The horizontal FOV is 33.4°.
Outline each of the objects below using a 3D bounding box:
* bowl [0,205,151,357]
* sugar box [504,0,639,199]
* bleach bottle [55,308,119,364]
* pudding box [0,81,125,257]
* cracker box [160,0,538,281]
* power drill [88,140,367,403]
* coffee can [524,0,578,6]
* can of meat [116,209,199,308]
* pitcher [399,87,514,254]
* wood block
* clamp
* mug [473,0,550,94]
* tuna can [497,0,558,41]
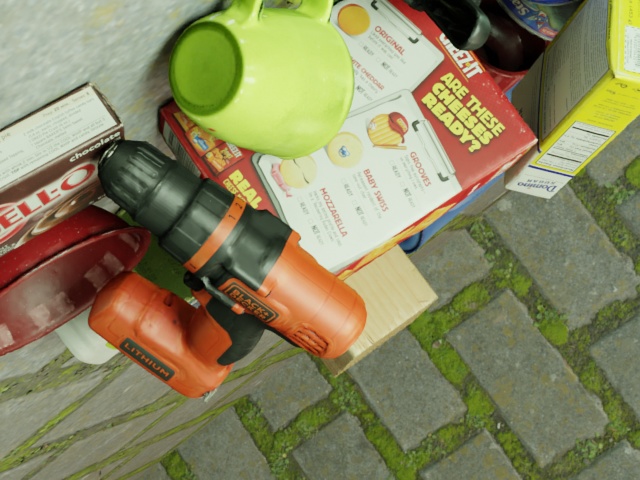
[{"bbox_3d":[-0.201,0.020,0.754,0.162,0.055,0.162,-35,171,-7],"label":"bowl"},{"bbox_3d":[0.186,-0.108,0.760,0.176,0.048,0.093,118,-17,-65],"label":"sugar box"},{"bbox_3d":[-0.127,0.013,0.979,0.251,0.068,0.102,-38,172,-2],"label":"bleach bottle"},{"bbox_3d":[-0.170,-0.036,0.633,0.113,0.039,0.090,-34,170,-16],"label":"pudding box"},{"bbox_3d":[0.018,-0.071,0.762,0.213,0.164,0.072,-33,173,-15],"label":"cracker box"},{"bbox_3d":[-0.083,0.028,0.678,0.188,0.184,0.057,-35,-161,55],"label":"power drill"},{"bbox_3d":[0.141,-0.211,0.696,0.103,0.103,0.140,-40,170,22],"label":"coffee can"},{"bbox_3d":[-0.114,0.009,0.881,0.058,0.102,0.083,-41,168,24],"label":"can of meat"},{"bbox_3d":[0.155,-0.097,1.236,0.242,0.149,0.145,-35,158,-26],"label":"pitcher"},{"bbox_3d":[-0.006,0.001,0.902,0.090,0.206,0.090,-33,170,-19],"label":"wood block"},{"bbox_3d":[0.055,-0.171,0.676,0.039,0.120,0.171,-52,-174,20],"label":"clamp"},{"bbox_3d":[0.160,-0.183,0.987,0.117,0.093,0.082,-53,-176,-25],"label":"mug"},{"bbox_3d":[0.186,-0.213,0.911,0.085,0.086,0.034,-25,163,-51],"label":"tuna can"}]
